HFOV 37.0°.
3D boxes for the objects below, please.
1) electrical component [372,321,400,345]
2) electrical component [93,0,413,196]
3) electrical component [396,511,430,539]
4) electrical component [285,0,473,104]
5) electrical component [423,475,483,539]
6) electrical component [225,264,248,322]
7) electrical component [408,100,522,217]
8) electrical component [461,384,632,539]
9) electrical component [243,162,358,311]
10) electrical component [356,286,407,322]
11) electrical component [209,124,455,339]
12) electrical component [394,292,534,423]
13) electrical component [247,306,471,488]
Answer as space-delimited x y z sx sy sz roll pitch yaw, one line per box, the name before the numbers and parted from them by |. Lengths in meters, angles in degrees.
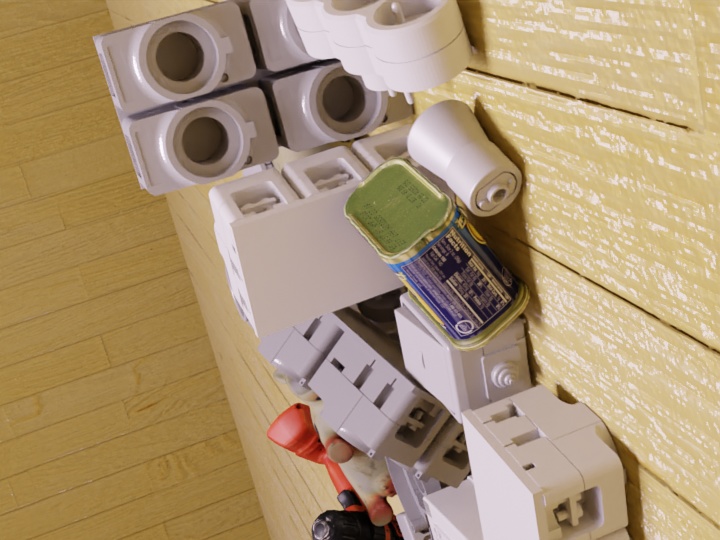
electrical component | 0.018 0.058 0.935 0.077 0.044 0.079 168 83 -77
electrical component | -0.068 -0.127 0.713 0.060 0.186 0.105 -146 39 -69
electrical component | 0.069 0.259 1.001 0.075 0.047 0.083 124 126 -74
electrical component | 0.014 -0.131 0.634 0.138 0.052 0.073 33 154 49
electrical component | 0.100 0.224 0.805 0.109 0.056 0.108 -154 46 -72
electrical component | -0.087 0.012 0.991 0.095 0.059 0.053 -126 22 -51
electrical component | 0.061 -0.061 0.607 0.065 0.044 0.044 54 159 39
electrical component | 0.116 0.155 0.633 0.089 0.062 0.150 -133 27 -60
electrical component | -0.053 -0.045 1.044 0.105 0.060 0.186 108 141 -68
electrical component | 0.000 0.000 0.862 0.077 0.079 0.044 86 -167 -48
electrical component | -0.016 -0.029 0.719 0.061 0.150 0.089 -128 23 -51
electrical component | 0.067 0.052 0.691 0.096 0.061 0.061 -131 26 -59
electrical component | 0.003 0.082 0.810 0.105 0.060 0.186 32 -175 -42
